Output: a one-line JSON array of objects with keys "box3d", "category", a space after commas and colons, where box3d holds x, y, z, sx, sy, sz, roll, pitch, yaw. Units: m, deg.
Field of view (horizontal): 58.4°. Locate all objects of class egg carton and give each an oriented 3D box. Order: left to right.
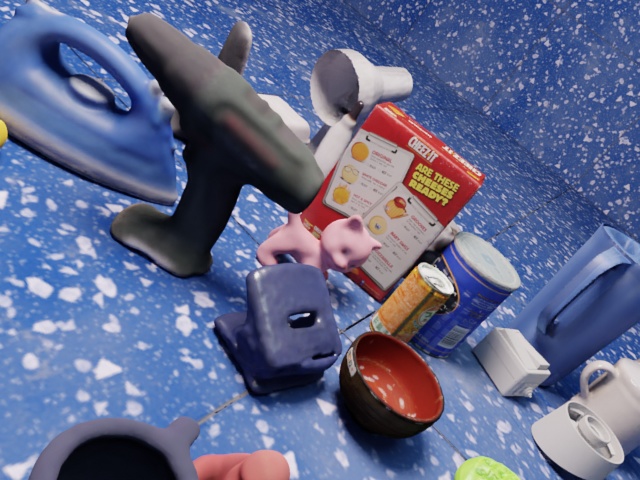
[{"box3d": [-0.086, -0.187, 0.939, 0.107, 0.069, 0.151, 45, 28, 17], "category": "egg carton"}]

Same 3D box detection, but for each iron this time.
[{"box3d": [-0.245, -0.160, 0.632, 0.259, 0.141, 0.118, 32, 28, -9], "category": "iron"}]

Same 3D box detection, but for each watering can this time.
[{"box3d": [0.450, 0.216, 0.795, 0.173, 0.194, 0.100, 22, 30, -26], "category": "watering can"}]

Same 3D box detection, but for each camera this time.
[{"box3d": [0.186, 0.003, 0.924, 0.143, 0.100, 0.136, 24, 30, -22], "category": "camera"}]

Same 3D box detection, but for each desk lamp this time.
[{"box3d": [0.057, -0.217, 0.993, 0.204, 0.213, 0.117, -2, 45, -50], "category": "desk lamp"}]

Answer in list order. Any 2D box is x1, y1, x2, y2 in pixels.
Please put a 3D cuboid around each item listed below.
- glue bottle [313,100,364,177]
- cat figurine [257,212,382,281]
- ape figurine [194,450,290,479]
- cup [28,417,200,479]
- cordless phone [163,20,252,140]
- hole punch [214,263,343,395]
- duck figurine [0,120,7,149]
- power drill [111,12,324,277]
[{"box3d": [0.016, -0.139, 0.868, 0.037, 0.173, 0.078, 30, 28, -12], "category": "glue bottle"}, {"box3d": [0.006, 0.002, 0.697, 0.128, 0.117, 0.067, 33, 27, -7], "category": "cat figurine"}, {"box3d": [-0.054, 0.174, 0.388, 0.076, 0.092, 0.077, 4, 42, -47], "category": "ape figurine"}, {"box3d": [-0.121, 0.158, 0.331, 0.091, 0.095, 0.118, 39, 27, 5], "category": "cup"}, {"box3d": [-0.146, -0.236, 0.819, 0.094, 0.185, 0.147, 14, 35, -36], "category": "cordless phone"}, {"box3d": [-0.028, 0.084, 0.559, 0.109, 0.091, 0.101, 0, 44, -49], "category": "hole punch"}, {"box3d": [-0.343, -0.133, 0.537, 0.105, 0.086, 0.077, 29, 28, -15], "category": "duck figurine"}, {"box3d": [-0.122, -0.074, 0.568, 0.230, 0.208, 0.075, 32, 27, -9], "category": "power drill"}]
